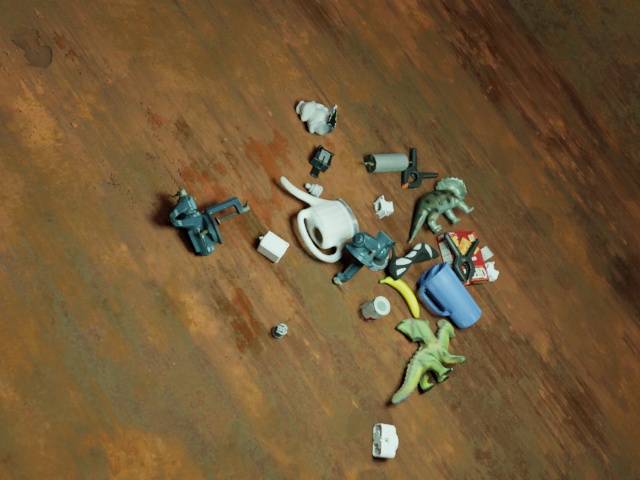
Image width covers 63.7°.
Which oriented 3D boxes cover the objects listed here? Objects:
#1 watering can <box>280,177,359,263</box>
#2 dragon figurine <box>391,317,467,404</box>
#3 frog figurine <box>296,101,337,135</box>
[{"bbox_3d":[0.006,-0.092,1.822,0.226,0.102,0.350,-19,79,-35],"label":"watering can"},{"bbox_3d":[0.352,0.390,1.806,0.413,0.119,0.247,-13,57,-34],"label":"dragon figurine"},{"bbox_3d":[-0.019,-0.478,2.016,0.160,0.120,0.140,10,66,16],"label":"frog figurine"}]
